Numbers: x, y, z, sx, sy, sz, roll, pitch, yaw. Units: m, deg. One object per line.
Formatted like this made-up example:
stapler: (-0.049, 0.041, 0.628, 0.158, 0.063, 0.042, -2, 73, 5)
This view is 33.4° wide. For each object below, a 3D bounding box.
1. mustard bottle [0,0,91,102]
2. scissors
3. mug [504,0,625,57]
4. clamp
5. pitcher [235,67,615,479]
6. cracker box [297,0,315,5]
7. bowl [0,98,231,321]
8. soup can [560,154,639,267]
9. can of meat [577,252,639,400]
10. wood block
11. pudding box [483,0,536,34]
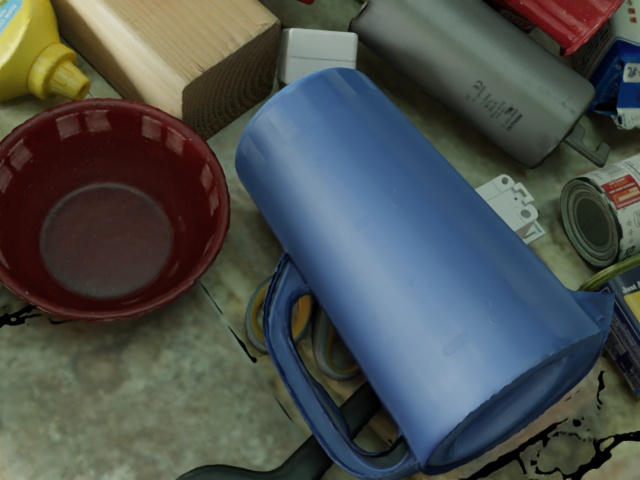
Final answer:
mustard bottle: (-0.244, -0.152, 0.750, 0.192, 0.058, 0.096, 32, 86, 8)
scissors: (-0.005, 0.001, 0.731, 0.096, 0.016, 0.202, 0, 62, -8)
mug: (0.170, -0.194, 0.747, 0.081, 0.093, 0.117, 37, 36, -6)
clamp: (-0.022, 0.180, 0.622, 0.209, 0.036, 0.164, -14, 62, -17)
pitcher: (0.042, 0.017, 0.651, 0.148, 0.145, 0.243, -13, 57, -42)
cracker box: (-0.092, -0.270, 0.749, 0.163, 0.072, 0.214, 10, 36, -43)
bowl: (-0.140, -0.012, 0.696, 0.162, 0.055, 0.162, 3, 62, -6)
soup can: (0.230, -0.028, 0.749, 0.102, 0.068, 0.068, -20, 67, -17)
can of meat: (0.235, 0.050, 0.715, 0.102, 0.057, 0.084, -22, 70, -18)
wood block: (-0.132, -0.173, 0.763, 0.090, 0.090, 0.206, -39, 74, -23)
pudding box: (0.143, -0.226, 0.808, 0.090, 0.039, 0.113, 26, 69, -17)
